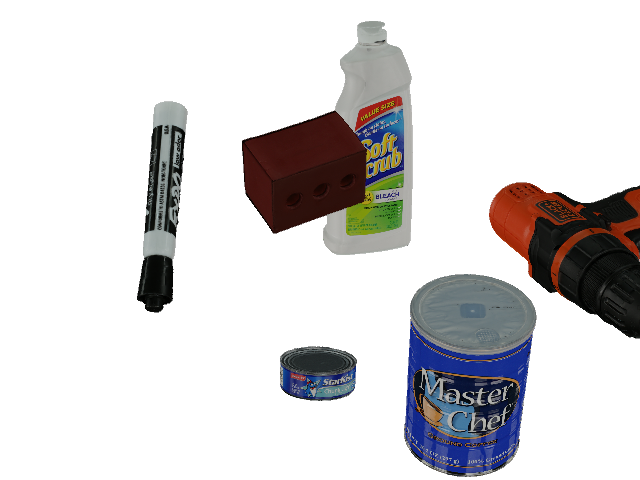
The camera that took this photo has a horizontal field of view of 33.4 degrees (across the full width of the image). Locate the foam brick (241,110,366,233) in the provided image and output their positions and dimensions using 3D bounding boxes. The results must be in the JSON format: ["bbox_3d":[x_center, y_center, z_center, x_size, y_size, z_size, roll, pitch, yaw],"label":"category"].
[{"bbox_3d":[-0.011,-0.050,0.769,0.078,0.053,0.051,-21,47,-20],"label":"foam brick"}]

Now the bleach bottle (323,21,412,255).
[{"bbox_3d":[0.050,-0.112,1.168,0.102,0.251,0.068,-7,25,-9],"label":"bleach bottle"}]

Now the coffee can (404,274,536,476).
[{"bbox_3d":[0.125,0.114,0.909,0.103,0.140,0.103,0,33,0],"label":"coffee can"}]

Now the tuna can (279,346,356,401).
[{"bbox_3d":[-0.003,0.148,1.186,0.086,0.034,0.086,2,13,-1],"label":"tuna can"}]

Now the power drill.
[{"bbox_3d":[0.234,-0.003,0.731,0.187,0.057,0.185,-10,29,-18],"label":"power drill"}]

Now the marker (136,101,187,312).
[{"bbox_3d":[-0.086,-0.019,0.582,0.020,0.121,0.020,1,-23,0],"label":"marker"}]
